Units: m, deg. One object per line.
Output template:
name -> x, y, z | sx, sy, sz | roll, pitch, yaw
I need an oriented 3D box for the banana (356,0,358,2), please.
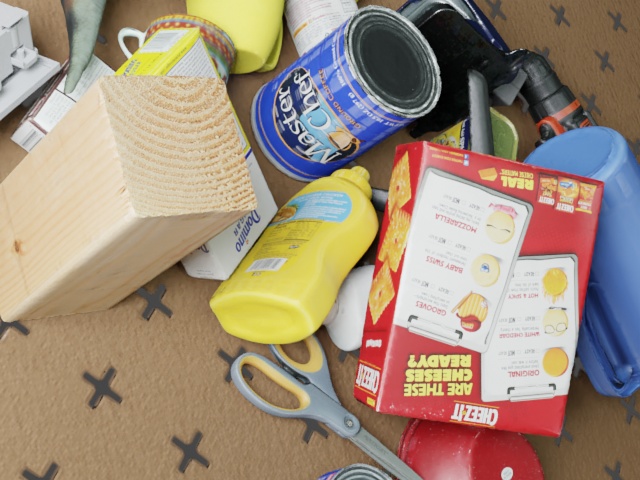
banana -> 0.062, -0.260, 1.089 | 0.197, 0.037, 0.069 | -30, 111, -40

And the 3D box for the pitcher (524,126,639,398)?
pitcher -> 0.277, 0.022, 1.017 | 0.242, 0.145, 0.149 | 56, 9, -29

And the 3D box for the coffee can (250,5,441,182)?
coffee can -> 0.020, -0.123, 0.921 | 0.102, 0.141, 0.103 | 17, 60, -32

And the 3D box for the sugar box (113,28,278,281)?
sugar box -> -0.097, -0.064, 0.817 | 0.093, 0.048, 0.176 | -55, 139, -40

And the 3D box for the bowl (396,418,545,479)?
bowl -> 0.144, 0.210, 0.924 | 0.161, 0.055, 0.162 | 17, 60, -32

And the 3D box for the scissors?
scissors -> 0.019, 0.132, 0.875 | 0.201, 0.016, 0.096 | 28, 51, -18

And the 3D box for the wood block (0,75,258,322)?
wood block -> -0.141, -0.022, 0.704 | 0.090, 0.207, 0.091 | -6, 74, -40

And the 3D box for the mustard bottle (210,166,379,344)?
mustard bottle -> -0.006, 0.001, 0.874 | 0.191, 0.096, 0.058 | -56, 128, -40

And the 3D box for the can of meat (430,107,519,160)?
can of meat -> 0.138, -0.066, 1.024 | 0.057, 0.084, 0.102 | 29, 55, -25

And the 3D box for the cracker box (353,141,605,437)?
cracker box -> 0.127, 0.040, 0.868 | 0.164, 0.072, 0.214 | 11, 89, -16

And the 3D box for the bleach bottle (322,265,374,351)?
bleach bottle -> 0.096, 0.080, 0.942 | 0.250, 0.068, 0.102 | 10, 65, -32

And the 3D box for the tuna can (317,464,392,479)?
tuna can -> 0.027, 0.222, 0.841 | 0.086, 0.034, 0.086 | 16, 61, -32

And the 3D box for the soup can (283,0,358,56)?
soup can -> 0.000, -0.213, 0.993 | 0.068, 0.069, 0.102 | -12, 77, -41

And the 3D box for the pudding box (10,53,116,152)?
pudding box -> -0.166, -0.082, 0.825 | 0.113, 0.039, 0.090 | 40, 51, -20

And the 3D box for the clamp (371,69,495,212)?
clamp -> 0.124, -0.022, 0.945 | 0.210, 0.165, 0.036 | 58, 9, 4

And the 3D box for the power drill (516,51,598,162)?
power drill -> 0.232, -0.097, 1.130 | 0.187, 0.057, 0.184 | -39, 96, -42
